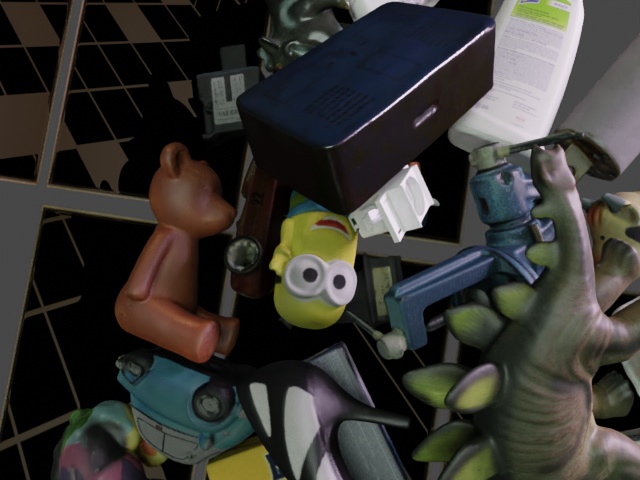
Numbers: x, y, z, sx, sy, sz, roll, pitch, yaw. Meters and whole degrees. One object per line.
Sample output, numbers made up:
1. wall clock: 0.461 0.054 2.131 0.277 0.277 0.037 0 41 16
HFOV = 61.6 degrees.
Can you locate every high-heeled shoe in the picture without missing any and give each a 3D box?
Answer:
1. high-heeled shoe: -0.008 0.221 0.411 0.145 0.086 0.248 5 81 10

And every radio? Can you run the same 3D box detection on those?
1. radio: 0.045 -0.132 0.488 0.131 0.073 0.229 29 57 35

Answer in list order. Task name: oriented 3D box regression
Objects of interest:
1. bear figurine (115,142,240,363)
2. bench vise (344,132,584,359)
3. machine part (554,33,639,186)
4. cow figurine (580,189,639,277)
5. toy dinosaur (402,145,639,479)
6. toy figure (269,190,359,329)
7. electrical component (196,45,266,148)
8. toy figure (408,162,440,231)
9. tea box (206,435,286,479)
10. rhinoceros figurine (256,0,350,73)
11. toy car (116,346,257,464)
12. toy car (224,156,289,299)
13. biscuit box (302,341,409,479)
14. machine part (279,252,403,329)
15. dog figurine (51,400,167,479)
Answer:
1. bear figurine: -0.128 0.010 0.555 0.132 0.120 0.195 20 83 8
2. bench vise: 0.147 0.030 0.495 0.241 0.129 0.223 -22 108 -24
3. machine part: 0.318 -0.146 0.536 0.079 0.079 0.243 41 89 8
4. cow figurine: 0.347 -0.031 0.518 0.195 0.085 0.127 -42 88 4
5. toy dinosaur: 0.175 0.159 0.433 0.199 0.105 0.470 -11 108 -2
6. toy figure: 0.003 -0.001 0.530 0.082 0.089 0.180 1 58 7
7. electrical component: -0.095 -0.167 0.602 0.075 0.047 0.119 -3 86 6
8. toy figure: 0.070 -0.081 0.571 0.058 0.064 0.154 -17 80 -40
9. tea box: -0.016 0.237 0.544 0.170 0.068 0.098 -22 83 5
10. rhinoceros figurine: -0.020 -0.232 0.585 0.112 0.073 0.190 -16 83 4
11. toy car: -0.132 0.170 0.544 0.162 0.109 0.103 16 90 11
12. toy car: -0.057 -0.040 0.551 0.053 0.089 0.202 3 74 16
13. biscuit box: 0.037 0.195 0.477 0.063 0.059 0.202 -26 81 1
14. machine part: 0.024 0.060 0.572 0.139 0.039 0.084 -11 90 4
15. dog figurine: -0.212 0.254 0.491 0.108 0.219 0.191 -26 83 0
